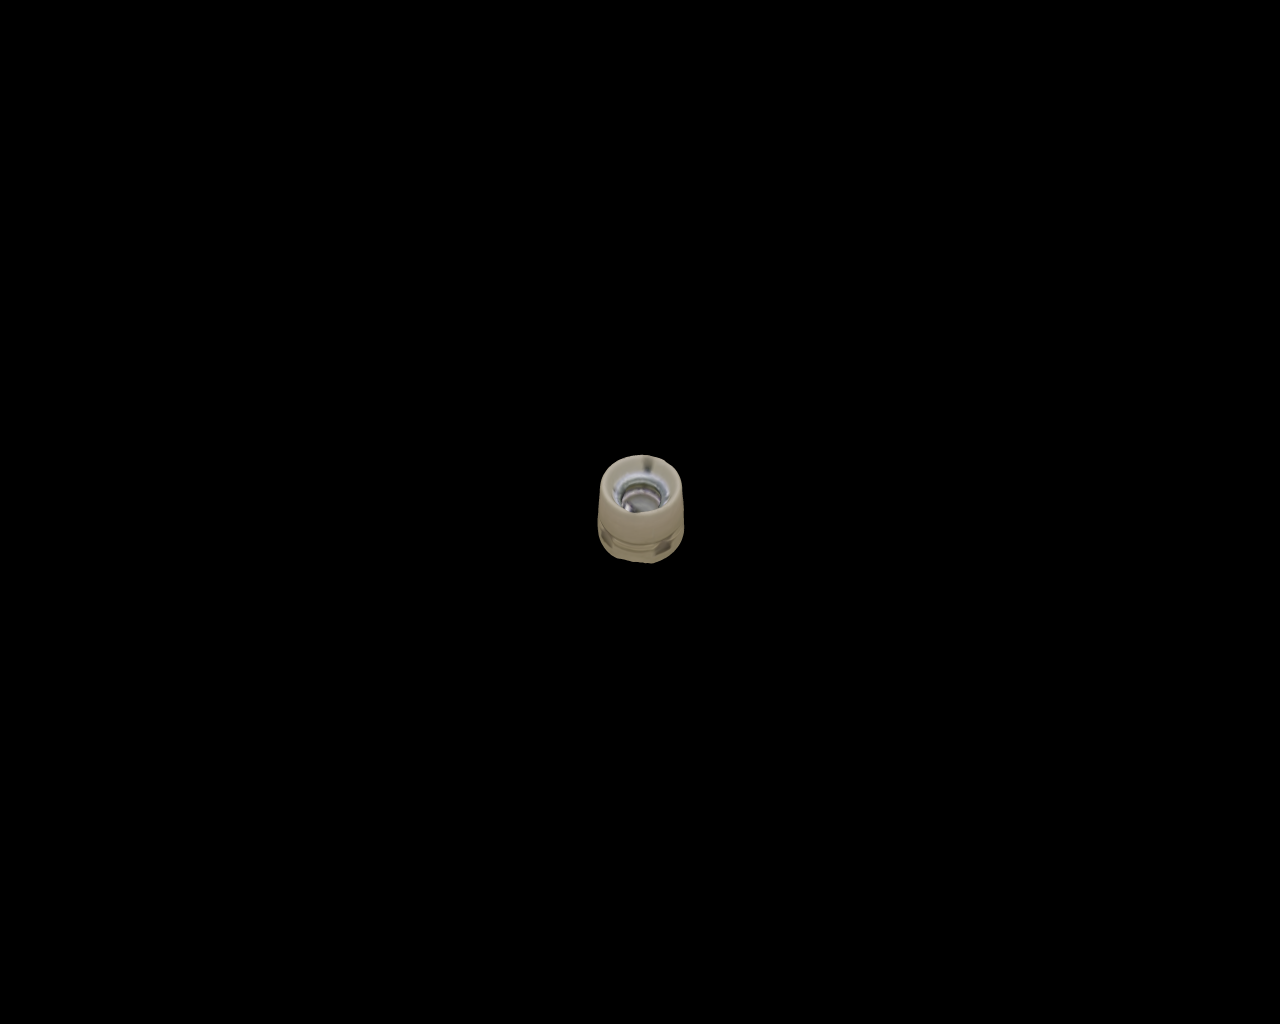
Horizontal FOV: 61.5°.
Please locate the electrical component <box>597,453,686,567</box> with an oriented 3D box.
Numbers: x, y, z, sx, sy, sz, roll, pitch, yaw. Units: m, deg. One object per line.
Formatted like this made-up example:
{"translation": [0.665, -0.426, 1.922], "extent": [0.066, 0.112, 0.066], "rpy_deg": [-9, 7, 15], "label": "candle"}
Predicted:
{"translation": [0.001, -0.003, 0.650], "extent": [0.055, 0.055, 0.047], "rpy_deg": [0, -38, 0], "label": "electrical component"}
